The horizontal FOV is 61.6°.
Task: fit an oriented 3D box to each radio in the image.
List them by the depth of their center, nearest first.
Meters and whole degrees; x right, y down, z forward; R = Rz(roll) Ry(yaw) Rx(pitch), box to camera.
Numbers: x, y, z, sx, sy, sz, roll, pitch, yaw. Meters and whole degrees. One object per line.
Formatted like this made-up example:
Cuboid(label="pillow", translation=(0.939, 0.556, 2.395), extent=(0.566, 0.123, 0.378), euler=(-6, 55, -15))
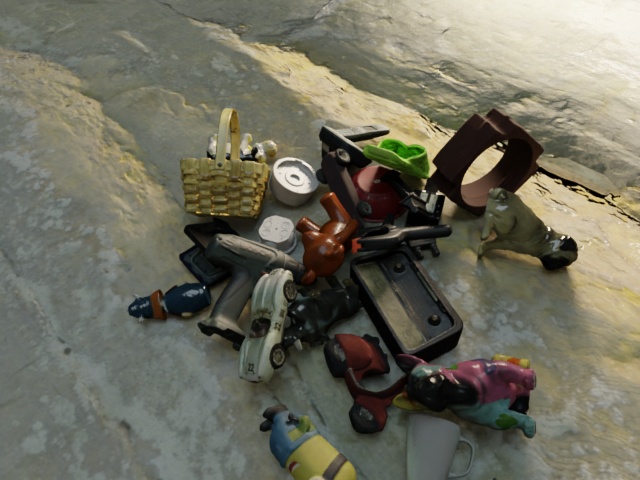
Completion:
Cuboid(label="radio", translation=(0.159, 0.119, 1.015), extent=(0.131, 0.073, 0.230), euler=(-20, 54, -14))

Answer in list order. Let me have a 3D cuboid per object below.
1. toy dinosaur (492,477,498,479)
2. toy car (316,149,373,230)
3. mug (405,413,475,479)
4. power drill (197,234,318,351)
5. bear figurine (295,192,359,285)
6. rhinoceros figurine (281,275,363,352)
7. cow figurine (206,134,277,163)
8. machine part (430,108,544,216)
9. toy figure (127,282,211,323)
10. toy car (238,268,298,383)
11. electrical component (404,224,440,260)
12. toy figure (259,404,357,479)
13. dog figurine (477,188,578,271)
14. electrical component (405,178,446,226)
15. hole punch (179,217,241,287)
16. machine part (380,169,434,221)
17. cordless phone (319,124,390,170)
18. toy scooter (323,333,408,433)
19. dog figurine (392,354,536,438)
Cuboid(label="toy dinosaur", translation=(0.152, 0.427, 0.749), extent=(0.405, 0.131, 0.192), euler=(3, 39, 9))
Cuboid(label="toy car", translation=(0.055, -0.104, 1.171), extent=(0.053, 0.089, 0.202), euler=(1, 57, -43))
Cuboid(label="mug", translation=(0.182, 0.340, 0.841), extent=(0.110, 0.080, 0.107), euler=(17, 65, 7))
Cuboid(label="power drill", translation=(-0.123, 0.102, 1.007), extent=(0.232, 0.086, 0.207), euler=(29, 67, -20))
Cuboid(label="bear figurine", translation=(0.001, 0.000, 1.051), extent=(0.132, 0.120, 0.196), euler=(47, 26, 4))
Cuboid(label="rhinoceros figurine", translation=(-0.006, 0.136, 0.992), extent=(0.190, 0.112, 0.073), euler=(-25, 20, -33))
Cuboid(label="cow figurine", translation=(-0.188, -0.199, 1.284), extent=(0.167, 0.068, 0.098), euler=(1, 57, 7))
Cuboid(label="machine part", translation=(0.350, -0.162, 1.134), extent=(0.201, 0.201, 0.087), euler=(21, 27, -42))
Cuboid(label="toy figure", translation=(-0.290, 0.123, 1.038), extent=(0.154, 0.057, 0.064), euler=(-13, 46, -2))
Cuboid(label="toy car", translation=(-0.091, 0.143, 0.922), extent=(0.074, 0.056, 0.202), euler=(-12, 59, 41))
Cuboid(label="electrical component", translation=(0.215, 0.000, 1.142), extent=(0.063, 0.021, 0.094), euler=(-12, 51, -8))
Cuboid(label="toy figure", translation=(-0.019, 0.336, 0.845), extent=(0.089, 0.082, 0.180), euler=(-32, 55, -19))
Cuboid(label="dog figurine", translation=(0.422, -0.025, 1.067), extent=(0.191, 0.172, 0.121), euler=(9, 63, 18))
Cuboid(label="electrical component", translation=(0.237, -0.081, 1.189), extent=(0.075, 0.047, 0.119), euler=(11, 52, 10))
Cuboid(label="hole punch", translation=(-0.217, 0.026, 1.106), extent=(0.116, 0.092, 0.142), euler=(-13, 42, -46))
Cuboid(label="machine part", translation=(0.181, -0.097, 1.131), extent=(0.084, 0.039, 0.139), euler=(10, 36, -44))
Cuboid(label="cordless phone", translation=(0.103, -0.232, 1.286), extent=(0.184, 0.088, 0.147), euler=(-17, 35, -21))
Cuboid(label="toy scooter", translation=(0.093, 0.231, 0.928), extent=(0.135, 0.075, 0.184), euler=(-18, 56, -12))
Cuboid(label="dog figurine", translation=(0.231, 0.236, 0.871), extent=(0.219, 0.191, 0.108), euler=(5, 90, 15))
